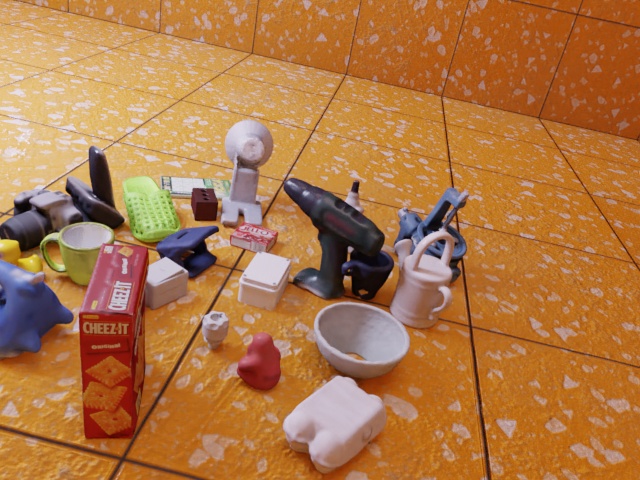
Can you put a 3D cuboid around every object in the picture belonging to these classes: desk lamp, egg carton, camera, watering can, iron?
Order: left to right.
[{"bbox_3d":[-0.520,0.078,0.878,0.258,0.141,0.119,16,29,7],"label":"iron"},{"bbox_3d":[-0.558,-0.042,1.120,0.142,0.101,0.137,24,31,21],"label":"camera"},{"bbox_3d":[-0.172,-0.166,1.373,0.118,0.213,0.203,5,29,-12],"label":"desk lamp"},{"bbox_3d":[0.025,0.264,0.827,0.107,0.069,0.151,29,33,28],"label":"egg carton"},{"bbox_3d":[0.201,0.064,1.123,0.172,0.194,0.101,31,34,31],"label":"watering can"}]

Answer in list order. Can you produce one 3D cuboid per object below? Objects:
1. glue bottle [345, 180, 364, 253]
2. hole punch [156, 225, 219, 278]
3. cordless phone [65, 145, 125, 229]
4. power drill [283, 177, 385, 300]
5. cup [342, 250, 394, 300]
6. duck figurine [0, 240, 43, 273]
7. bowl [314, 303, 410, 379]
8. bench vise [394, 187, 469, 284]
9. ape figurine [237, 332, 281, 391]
[{"bbox_3d":[0.068,-0.057,1.312,0.078,0.173,0.037,24,31,21],"label":"glue bottle"},{"bbox_3d":[-0.267,0.010,1.149,0.101,0.091,0.109,20,30,15],"label":"hole punch"},{"bbox_3d":[-0.479,-0.125,1.212,0.147,0.185,0.094,32,35,33],"label":"cordless phone"},{"bbox_3d":[0.010,0.004,1.143,0.229,0.208,0.076,23,31,20],"label":"power drill"},{"bbox_3d":[0.087,0.076,1.163,0.118,0.095,0.091,-10,36,-35],"label":"cup"},{"bbox_3d":[-0.540,0.039,0.998,0.077,0.086,0.105,32,35,33],"label":"duck figurine"},{"bbox_3d":[0.066,0.183,0.982,0.167,0.075,0.167,9,29,-5],"label":"bowl"},{"bbox_3d":[0.248,-0.033,1.289,0.206,0.220,0.122,29,33,29],"label":"bench vise"},{"bbox_3d":[-0.092,0.184,0.902,0.078,0.092,0.076,-6,33,-29],"label":"ape figurine"}]
